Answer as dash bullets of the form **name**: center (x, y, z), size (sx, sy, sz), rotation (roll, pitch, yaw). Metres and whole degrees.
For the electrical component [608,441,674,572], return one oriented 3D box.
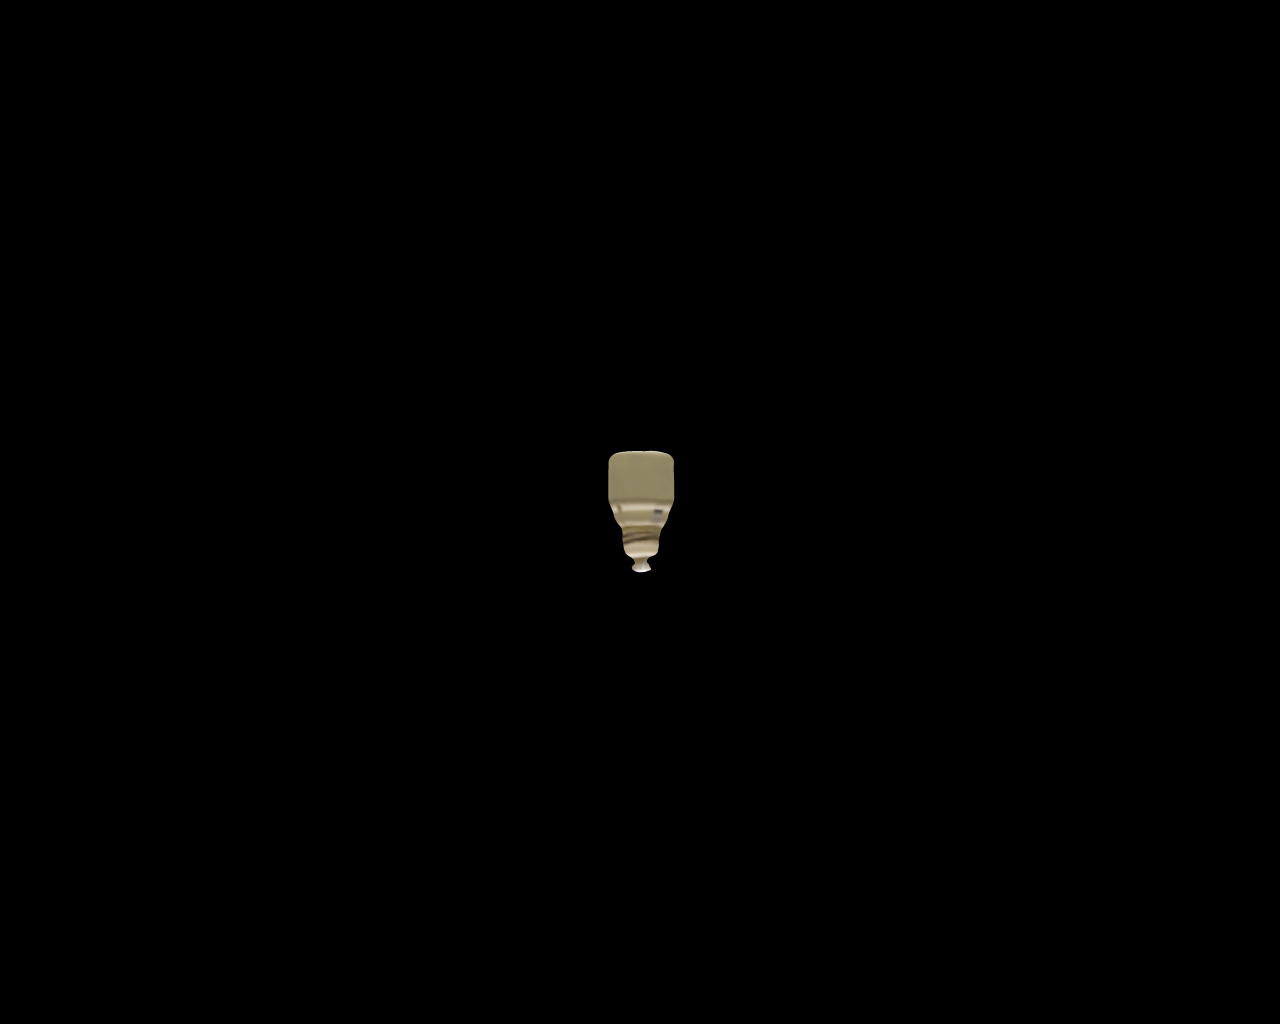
- **electrical component**: center (0.001, -0.003, 0.650), size (0.040, 0.078, 0.040), rotation (0, -5, 0)
